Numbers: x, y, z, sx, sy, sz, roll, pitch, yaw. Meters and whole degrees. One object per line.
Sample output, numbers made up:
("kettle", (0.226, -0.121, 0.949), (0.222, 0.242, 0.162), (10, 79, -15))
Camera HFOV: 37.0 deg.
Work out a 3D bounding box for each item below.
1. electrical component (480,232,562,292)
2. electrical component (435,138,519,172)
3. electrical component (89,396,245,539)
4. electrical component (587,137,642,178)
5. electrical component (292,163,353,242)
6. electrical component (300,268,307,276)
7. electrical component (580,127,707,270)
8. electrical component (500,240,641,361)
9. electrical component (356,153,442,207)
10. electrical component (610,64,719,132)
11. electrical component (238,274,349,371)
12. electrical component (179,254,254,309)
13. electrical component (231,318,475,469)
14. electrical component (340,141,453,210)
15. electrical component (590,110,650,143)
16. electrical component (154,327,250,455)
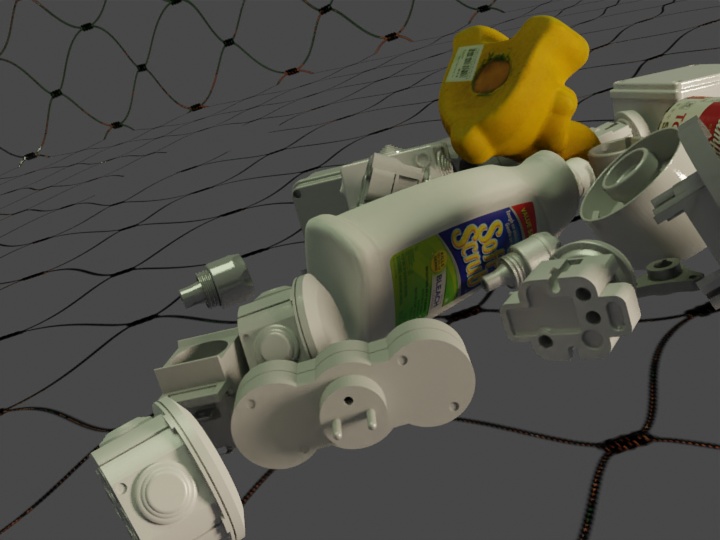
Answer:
("electrical component", (0.114, -0.002, 0.762), (0.061, 0.035, 0.035), (-24, 17, -15))
("electrical component", (0.118, -0.108, 1.083), (0.074, 0.052, 0.138), (-24, 17, -23))
("electrical component", (-0.095, 0.107, 0.530), (0.051, 0.080, 0.080), (-29, 19, -20))
("electrical component", (0.219, -0.081, 0.896), (0.055, 0.047, 0.055), (-16, 16, 5))
("electrical component", (0.002, -0.059, 0.991), (0.113, 0.078, 0.057), (-12, 14, 19))
("electrical component", (0.000, 0.000, 0.817), (0.081, 0.063, 0.042), (-21, 2, -12))
("electrical component", (0.205, -0.049, 0.748), (0.099, 0.064, 0.099), (-44, 13, 13))
("electrical component", (0.131, 0.017, 0.641), (0.078, 0.058, 0.057), (-6, 22, 34))
("electrical component", (0.031, -0.059, 0.855), (0.057, 0.058, 0.078), (13, -3, -6))
("electrical component", (0.316, -0.161, 1.031), (0.109, 0.056, 0.109), (-15, 14, -19))
("electrical component", (-0.039, 0.047, 0.676), (0.051, 0.080, 0.080), (-19, 15, 11))
("electrical component", (-0.126, 0.015, 0.940), (0.062, 0.043, 0.043), (-22, 16, -13))
("electrical component", (-0.004, 0.074, 0.593), (0.138, 0.052, 0.073), (-16, 16, 3))
("electrical component", (0.036, -0.057, 0.916), (0.100, 0.099, 0.048), (-12, 4, 18))
("electrical component", (0.240, -0.120, 1.011), (0.055, 0.048, 0.066), (-27, 17, -8))
("electrical component", (-0.089, 0.076, 0.657), (0.042, 0.063, 0.081), (-14, 16, 15))
